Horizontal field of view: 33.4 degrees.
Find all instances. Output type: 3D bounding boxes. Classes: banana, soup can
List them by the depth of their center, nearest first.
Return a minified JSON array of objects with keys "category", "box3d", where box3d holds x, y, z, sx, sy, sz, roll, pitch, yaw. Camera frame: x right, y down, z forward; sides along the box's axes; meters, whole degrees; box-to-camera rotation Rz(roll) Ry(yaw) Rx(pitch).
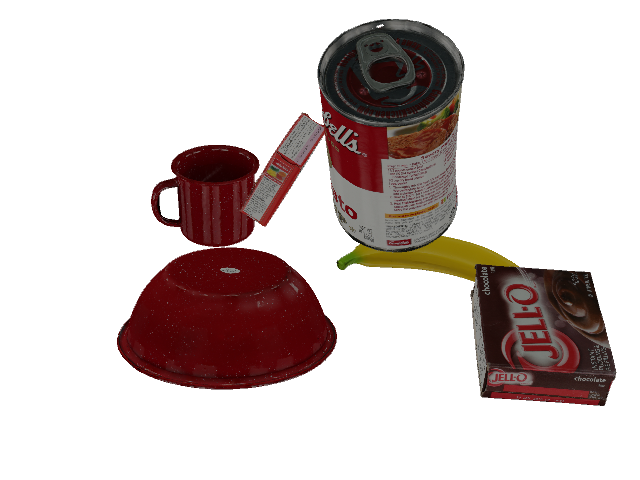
[{"category":"soup can","box3d":[0.036,-0.050,0.532,0.068,0.068,0.102,0,-36,6]},{"category":"banana","box3d":[0.119,0.023,1.077,0.198,0.037,0.069,6,43,12]}]

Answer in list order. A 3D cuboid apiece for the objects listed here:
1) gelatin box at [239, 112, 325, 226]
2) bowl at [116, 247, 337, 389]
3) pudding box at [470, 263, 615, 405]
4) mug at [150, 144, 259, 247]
[{"category":"gelatin box","box3d":[-0.033,-0.065,0.954,0.030,0.073,0.089,32,34,-3]},{"category":"bowl","box3d":[-0.067,0.047,0.777,0.162,0.055,0.162,1,21,-1]},{"category":"pudding box","box3d":[0.159,0.067,0.780,0.090,0.039,0.113,5,36,-1]},{"category":"mug","box3d":[-0.123,-0.044,1.139,0.117,0.081,0.093,-11,33,-19]}]
